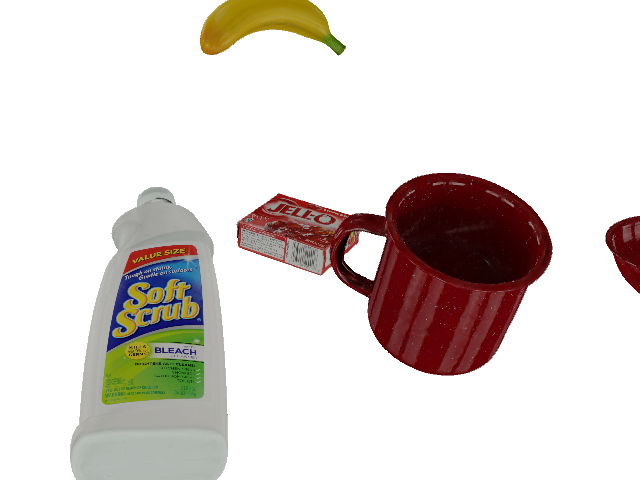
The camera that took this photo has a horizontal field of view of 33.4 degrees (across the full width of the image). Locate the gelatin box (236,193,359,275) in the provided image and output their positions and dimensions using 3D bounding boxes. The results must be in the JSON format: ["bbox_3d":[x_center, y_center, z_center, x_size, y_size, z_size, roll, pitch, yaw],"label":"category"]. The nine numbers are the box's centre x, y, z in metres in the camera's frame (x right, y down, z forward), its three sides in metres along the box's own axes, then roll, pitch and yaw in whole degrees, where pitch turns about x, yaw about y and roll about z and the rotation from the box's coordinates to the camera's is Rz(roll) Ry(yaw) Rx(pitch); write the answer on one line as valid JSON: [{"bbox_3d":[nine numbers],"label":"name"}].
[{"bbox_3d":[-0.019,-0.008,0.955,0.089,0.030,0.073,18,31,23],"label":"gelatin box"}]

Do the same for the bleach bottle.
[{"bbox_3d":[-0.122,0.054,0.759,0.102,0.068,0.251,0,44,-10],"label":"bleach bottle"}]

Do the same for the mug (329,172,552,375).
[{"bbox_3d":[0.062,0.019,0.604,0.117,0.082,0.093,14,43,0],"label":"mug"}]

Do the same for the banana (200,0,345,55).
[{"bbox_3d":[-0.052,-0.213,1.040,0.197,0.070,0.037,-13,-32,-47],"label":"banana"}]

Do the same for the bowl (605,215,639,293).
[{"bbox_3d":[0.388,0.028,1.157,0.162,0.055,0.162,0,26,0],"label":"bowl"}]
